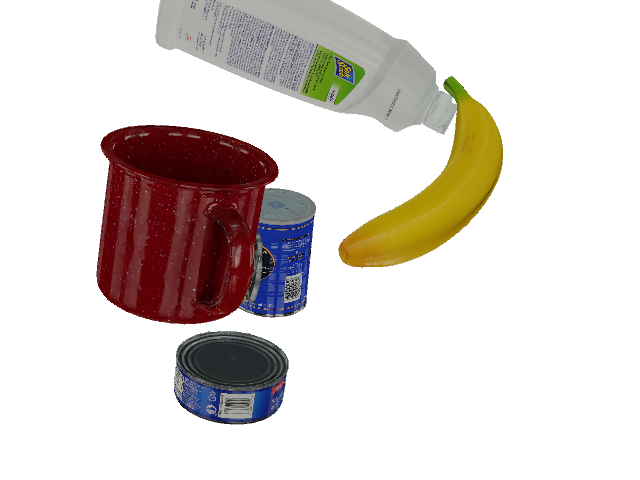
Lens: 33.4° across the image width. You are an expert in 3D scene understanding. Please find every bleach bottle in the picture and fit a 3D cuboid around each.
[{"bbox_3d":[-0.008,-0.151,0.868,0.251,0.068,0.103,27,-34,3],"label":"bleach bottle"}]

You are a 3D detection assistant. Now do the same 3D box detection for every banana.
[{"bbox_3d":[0.082,-0.038,0.740,0.070,0.037,0.197,22,50,14],"label":"banana"}]

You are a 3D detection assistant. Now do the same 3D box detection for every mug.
[{"bbox_3d":[-0.068,-0.003,0.560,0.093,0.081,0.117,-5,27,-36],"label":"mug"}]

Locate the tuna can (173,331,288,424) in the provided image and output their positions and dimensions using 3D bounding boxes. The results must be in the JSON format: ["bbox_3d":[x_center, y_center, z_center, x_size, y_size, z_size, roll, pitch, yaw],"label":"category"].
[{"bbox_3d":[-0.068,0.104,0.813,0.086,0.034,0.086,7,23,-3],"label":"tuna can"}]

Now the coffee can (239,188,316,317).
[{"bbox_3d":[-0.063,0.015,1.401,0.103,0.140,0.103,4,26,-2],"label":"coffee can"}]

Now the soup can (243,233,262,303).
[{"bbox_3d":[-0.112,0.022,1.038,0.102,0.068,0.068,5,1,8],"label":"soup can"}]
